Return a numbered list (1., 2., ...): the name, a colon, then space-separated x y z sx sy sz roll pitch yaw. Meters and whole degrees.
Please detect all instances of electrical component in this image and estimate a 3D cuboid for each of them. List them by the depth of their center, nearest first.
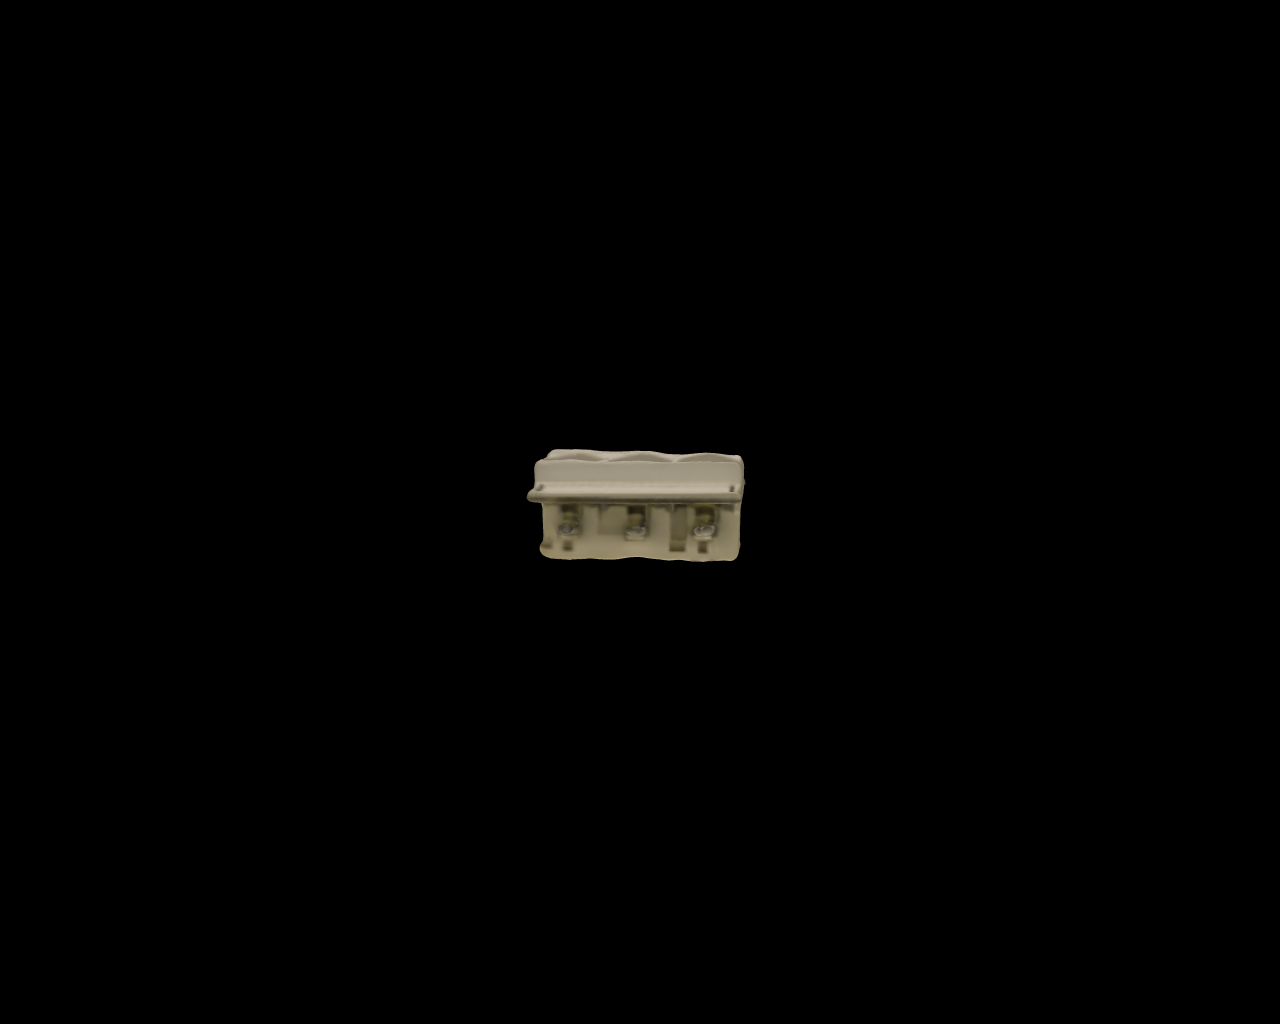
1. electrical component: 0.001 -0.003 0.650 0.121 0.063 0.079 1 12 7
